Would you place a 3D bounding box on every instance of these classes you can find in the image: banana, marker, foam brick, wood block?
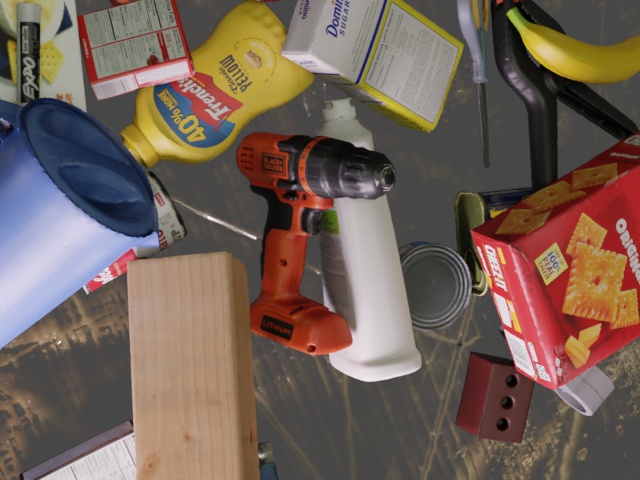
[{"bbox_3d":[0.266,-0.184,1.041,0.197,0.037,0.069,4,72,-36],"label":"banana"},{"bbox_3d":[-0.234,-0.128,0.854,0.020,0.020,0.121,0,95,-18],"label":"marker"},{"bbox_3d":[0.176,0.157,1.068,0.053,0.051,0.078,11,91,-19],"label":"foam brick"},{"bbox_3d":[-0.106,0.121,0.911,0.090,0.091,0.206,-6,79,5],"label":"wood block"}]

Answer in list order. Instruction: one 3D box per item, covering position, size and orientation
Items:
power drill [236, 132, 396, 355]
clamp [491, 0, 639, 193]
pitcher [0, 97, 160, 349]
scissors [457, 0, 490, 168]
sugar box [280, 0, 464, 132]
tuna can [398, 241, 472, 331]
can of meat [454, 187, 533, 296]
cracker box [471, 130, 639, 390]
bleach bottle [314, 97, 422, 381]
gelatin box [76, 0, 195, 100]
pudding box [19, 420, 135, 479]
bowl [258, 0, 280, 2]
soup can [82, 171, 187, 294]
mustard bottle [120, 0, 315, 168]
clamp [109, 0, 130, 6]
[{"bbox_3d":[-0.006,0.001,0.937,0.057,0.185,0.188,-6,104,-39],"label":"power drill"},{"bbox_3d":[0.233,-0.155,1.057,0.164,0.036,0.210,-25,93,-35],"label":"clamp"},{"bbox_3d":[-0.259,0.006,0.829,0.243,0.144,0.149,-38,79,19],"label":"pitcher"},{"bbox_3d":[0.149,-0.169,1.020,0.016,0.096,0.202,0,94,22],"label":"scissors"},{"bbox_3d":[0.050,-0.173,0.967,0.176,0.048,0.093,25,82,-39],"label":"sugar box"},{"bbox_3d":[0.103,0.044,1.043,0.086,0.034,0.086,-2,95,-18],"label":"tuna can"},{"bbox_3d":[0.185,-0.001,1.054,0.083,0.057,0.102,-7,97,-20],"label":"can of meat"},{"bbox_3d":[0.264,0.017,1.005,0.213,0.072,0.164,-29,115,-16],"label":"cracker box"},{"bbox_3d":[0.035,-0.004,0.980,0.068,0.103,0.251,-11,99,-22],"label":"bleach bottle"},{"bbox_3d":[-0.158,-0.166,0.915,0.089,0.030,0.073,-15,66,-4],"label":"gelatin box"},{"bbox_3d":[-0.200,0.228,0.959,0.113,0.039,0.090,-25,101,-16],"label":"pudding box"},{"bbox_3d":[-0.045,-0.291,0.919,0.161,0.055,0.162,9,75,-39],"label":"bowl"},{"bbox_3d":[-0.176,-0.007,0.929,0.102,0.069,0.068,-31,103,-14],"label":"soup can"},{"bbox_3d":[-0.105,-0.124,0.946,0.191,0.058,0.096,-38,98,-11],"label":"mustard bottle"},{"bbox_3d":[-0.159,-0.292,0.925,0.120,0.039,0.171,-6,102,-14],"label":"clamp"}]
